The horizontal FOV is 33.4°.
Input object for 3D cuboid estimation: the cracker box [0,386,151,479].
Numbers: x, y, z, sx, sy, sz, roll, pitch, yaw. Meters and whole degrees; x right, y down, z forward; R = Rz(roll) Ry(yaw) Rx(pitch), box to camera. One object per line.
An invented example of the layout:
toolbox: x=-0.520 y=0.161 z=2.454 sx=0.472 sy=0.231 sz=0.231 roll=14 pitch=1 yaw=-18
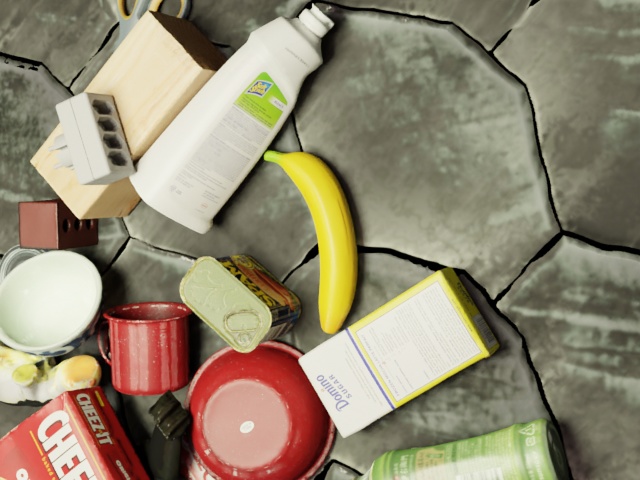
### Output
cracker box: x=-0.283 y=0.277 z=1.102 sx=0.214 sy=0.072 sz=0.164 roll=-37 pitch=74 yaw=17

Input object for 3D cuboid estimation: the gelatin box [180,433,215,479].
gelatin box: x=-0.125 y=0.235 z=1.134 sx=0.073 sy=0.030 sz=0.089 roll=-23 pitch=85 yaw=22

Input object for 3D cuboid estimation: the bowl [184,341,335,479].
bowl: x=-0.067 y=0.182 z=1.075 sx=0.162 sy=0.055 sz=0.162 roll=0 pitch=89 yaw=11

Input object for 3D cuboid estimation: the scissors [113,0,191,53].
scissors: x=-0.194 y=-0.199 z=1.141 sx=0.096 sy=0.016 sz=0.202 roll=17 pitch=100 yaw=21

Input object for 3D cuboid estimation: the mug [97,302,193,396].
mug: x=-0.188 y=0.113 z=1.123 sx=0.117 sy=0.093 sz=0.081 roll=4 pitch=100 yaw=29

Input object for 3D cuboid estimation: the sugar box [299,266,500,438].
sugar box: x=0.075 y=0.110 z=1.036 sx=0.176 sy=0.048 sz=0.093 roll=-34 pitch=81 yaw=25

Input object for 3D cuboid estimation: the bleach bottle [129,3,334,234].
bleach bottle: x=-0.075 y=-0.126 z=1.063 sx=0.251 sy=0.102 sz=0.068 roll=-47 pitch=48 yaw=11

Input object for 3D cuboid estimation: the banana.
banana: x=0.004 y=-0.008 z=1.064 sx=0.070 sy=0.037 sz=0.198 roll=-22 pitch=83 yaw=43

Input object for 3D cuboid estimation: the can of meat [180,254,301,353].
can of meat: x=-0.077 y=0.060 z=1.073 sx=0.102 sy=0.083 sz=0.057 roll=41 pitch=107 yaw=15

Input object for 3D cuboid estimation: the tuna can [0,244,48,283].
tuna can: x=-0.319 y=0.044 z=1.199 sx=0.086 sy=0.033 sz=0.086 roll=2 pitch=94 yaw=23

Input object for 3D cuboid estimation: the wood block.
wood block: x=-0.190 y=-0.126 z=1.104 sx=0.090 sy=0.090 sz=0.206 roll=47 pitch=109 yaw=13

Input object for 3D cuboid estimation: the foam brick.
foam brick: x=-0.283 y=-0.018 z=1.157 sx=0.051 sy=0.078 sz=0.053 roll=1 pitch=96 yaw=21
